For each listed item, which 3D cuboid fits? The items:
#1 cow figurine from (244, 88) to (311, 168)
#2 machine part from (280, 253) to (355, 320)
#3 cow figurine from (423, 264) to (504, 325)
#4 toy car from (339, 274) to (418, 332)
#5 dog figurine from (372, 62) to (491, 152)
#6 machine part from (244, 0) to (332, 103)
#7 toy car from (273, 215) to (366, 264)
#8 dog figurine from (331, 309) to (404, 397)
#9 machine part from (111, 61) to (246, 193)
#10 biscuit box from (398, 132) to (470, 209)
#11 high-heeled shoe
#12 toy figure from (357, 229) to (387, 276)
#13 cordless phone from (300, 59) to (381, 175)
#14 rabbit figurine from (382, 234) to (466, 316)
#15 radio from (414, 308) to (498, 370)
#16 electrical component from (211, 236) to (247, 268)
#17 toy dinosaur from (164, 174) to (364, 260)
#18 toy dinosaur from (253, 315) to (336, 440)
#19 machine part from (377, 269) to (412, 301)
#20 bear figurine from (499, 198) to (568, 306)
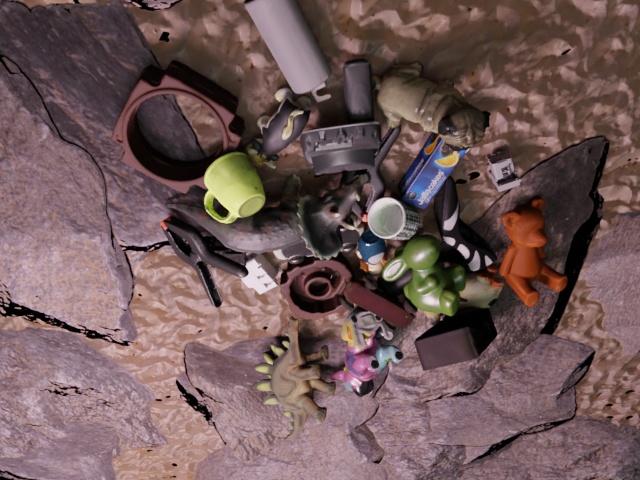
[{"bbox_3d":[-0.080,-0.187,0.981,0.068,0.098,0.167,25,122,-26],"label":"cow figurine"},{"bbox_3d":[-0.003,0.099,1.217,0.179,0.056,0.179,-2,125,-3],"label":"machine part"},{"bbox_3d":[0.313,0.127,1.236,0.195,0.086,0.127,-5,126,-5],"label":"cow figurine"},{"bbox_3d":[0.134,0.142,1.209,0.202,0.053,0.089,29,113,-31],"label":"toy car"},{"bbox_3d":[0.176,-0.223,0.897,0.172,0.191,0.121,5,114,-9],"label":"dog figurine"},{"bbox_3d":[-0.051,-0.333,0.889,0.079,0.079,0.243,-23,125,14],"label":"machine part"},{"bbox_3d":[-0.002,-0.003,1.142,0.202,0.056,0.073,-13,131,2],"label":"toy car"},{"bbox_3d":[0.093,0.283,1.326,0.108,0.191,0.219,-17,162,-32],"label":"dog figurine"},{"bbox_3d":[-0.255,-0.199,0.973,0.201,0.087,0.201,28,121,-21],"label":"machine part"},{"bbox_3d":[0.227,-0.157,1.037,0.059,0.063,0.202,21,122,-15],"label":"biscuit box"},{"bbox_3d":[0.315,-0.030,1.123,0.145,0.086,0.248,-5,131,0],"label":"high-heeled shoe"},{"bbox_3d":[0.112,0.035,1.154,0.064,0.058,0.154,1,147,10],"label":"toy figure"},{"bbox_3d":[0.033,-0.215,0.937,0.147,0.089,0.184,-7,123,2],"label":"cordless phone"},{"bbox_3d":[0.219,0.053,1.124,0.159,0.121,0.170,7,132,37],"label":"rabbit figurine"},{"bbox_3d":[0.311,0.218,1.207,0.131,0.229,0.073,-21,85,28],"label":"radio"},{"bbox_3d":[-0.212,0.020,1.142,0.119,0.075,0.047,3,125,0],"label":"electrical component"},{"bbox_3d":[-0.109,-0.033,1.035,0.405,0.192,0.131,-9,124,3],"label":"toy dinosaur"},{"bbox_3d":[-0.064,0.374,1.362,0.199,0.105,0.470,11,124,23],"label":"toy dinosaur"},{"bbox_3d":[0.181,0.103,1.240,0.139,0.039,0.084,-39,111,25],"label":"machine part"},{"bbox_3d":[0.453,0.021,1.140,0.120,0.132,0.195,-22,133,-18],"label":"bear figurine"}]
